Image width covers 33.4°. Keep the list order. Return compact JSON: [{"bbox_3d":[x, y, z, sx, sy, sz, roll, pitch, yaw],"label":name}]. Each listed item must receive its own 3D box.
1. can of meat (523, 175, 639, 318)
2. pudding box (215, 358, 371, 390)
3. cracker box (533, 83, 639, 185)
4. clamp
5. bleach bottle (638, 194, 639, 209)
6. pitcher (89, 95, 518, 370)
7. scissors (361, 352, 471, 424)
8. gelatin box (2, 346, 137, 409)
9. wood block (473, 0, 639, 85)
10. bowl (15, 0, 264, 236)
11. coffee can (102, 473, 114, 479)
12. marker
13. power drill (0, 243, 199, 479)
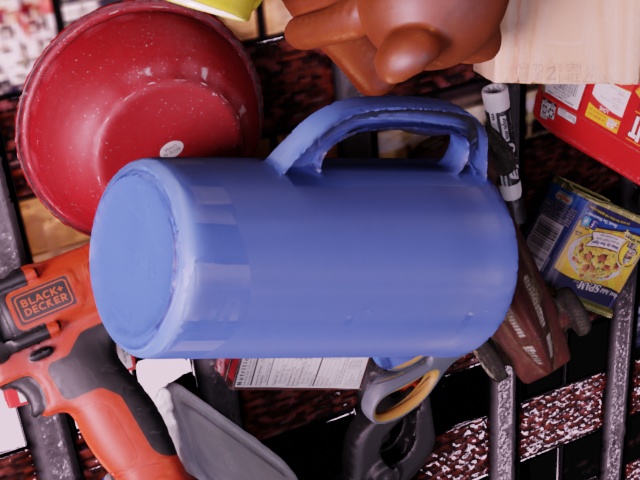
[{"bbox_3d":[0.207,0.005,0.844,0.101,0.057,0.084,19,103,-33],"label":"can of meat"},{"bbox_3d":[-0.011,0.062,0.770,0.113,0.039,0.090,6,112,-29],"label":"pudding box"},{"bbox_3d":[0.289,-0.083,0.774,0.213,0.164,0.072,0,116,-28],"label":"cracker box"},{"bbox_3d":[0.036,0.188,0.860,0.120,0.039,0.171,5,106,-35],"label":"clamp"},{"bbox_3d":[0.329,0.018,0.913,0.102,0.068,0.250,-42,124,-3],"label":"bleach bottle"},{"bbox_3d":[-0.004,0.001,0.632,0.242,0.145,0.149,1,74,-40],"label":"pitcher"},{"bbox_3d":[0.108,0.067,0.825,0.201,0.016,0.096,-34,132,-24],"label":"scissors"},{"bbox_3d":[-0.168,0.060,0.691,0.089,0.030,0.073,-17,120,-19],"label":"gelatin box"},{"bbox_3d":[0.146,-0.201,0.644,0.090,0.091,0.206,1,103,1],"label":"wood block"},{"bbox_3d":[-0.099,-0.062,0.650,0.161,0.055,0.162,-12,119,-23],"label":"bowl"},{"bbox_3d":[-0.173,0.242,0.737,0.140,0.103,0.102,-34,126,-8],"label":"coffee can"},{"bbox_3d":[0.139,-0.060,0.797,0.020,0.020,0.121,-25,124,-14],"label":"marker"},{"bbox_3d":[-0.160,0.108,0.626,0.184,0.057,0.187,-24,92,-15],"label":"power drill"}]
